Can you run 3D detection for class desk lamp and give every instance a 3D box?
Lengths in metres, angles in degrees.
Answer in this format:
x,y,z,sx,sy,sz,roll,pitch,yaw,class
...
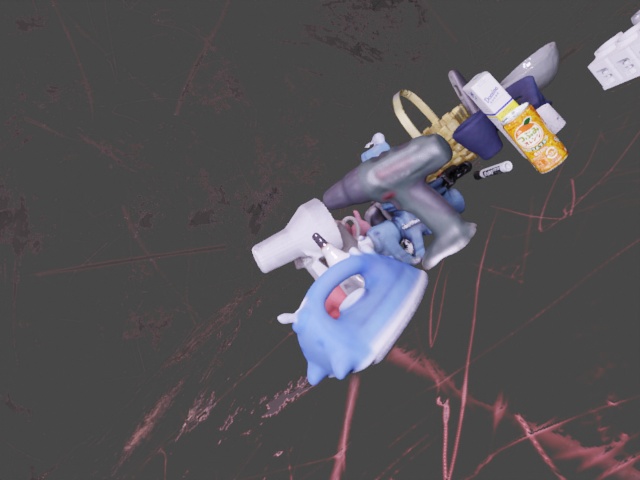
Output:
x,y,z,sx,sy,sz,roll,pitch,yaw,class
-0.019,0.053,1.154,0.203,0.213,0.118,-44,8,-13,desk lamp

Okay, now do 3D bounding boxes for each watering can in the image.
x,y,z,sx,sy,sz,roll,pitch,yaw,class
0.013,0.005,1.338,0.173,0.194,0.100,-47,9,-28,watering can

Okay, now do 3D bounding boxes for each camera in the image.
x,y,z,sx,sy,sz,roll,pitch,yaw,class
0.175,-0.080,1.335,0.143,0.101,0.137,-43,7,0,camera

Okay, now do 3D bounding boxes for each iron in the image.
x,y,z,sx,sy,sz,roll,pitch,yaw,class
0.054,0.087,0.849,0.259,0.141,0.118,-48,9,-34,iron

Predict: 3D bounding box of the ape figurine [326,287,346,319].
x,y,z,sx,sy,sz,roll,pitch,yaw,class
0.031,0.103,1.075,0.078,0.092,0.076,-43,8,-5,ape figurine

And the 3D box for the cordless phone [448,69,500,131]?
x,y,z,sx,sy,sz,roll,pitch,yaw,class
0.389,-0.352,1.438,0.094,0.185,0.147,-42,8,2,cordless phone

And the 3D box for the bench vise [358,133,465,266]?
x,y,z,sx,sy,sz,roll,pitch,yaw,class
0.136,-0.073,1.028,0.208,0.220,0.121,-47,9,-30,bench vise

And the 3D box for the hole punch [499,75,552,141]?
x,y,z,sx,sy,sz,roll,pitch,yaw,class
0.423,-0.280,1.208,0.108,0.091,0.101,-36,10,40,hole punch

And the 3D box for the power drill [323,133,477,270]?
x,y,z,sx,sy,sz,roll,pitch,yaw,class
0.144,-0.058,0.943,0.229,0.208,0.076,-38,9,29,power drill

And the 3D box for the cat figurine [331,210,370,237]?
x,y,z,sx,sy,sz,roll,pitch,yaw,class
0.073,-0.024,1.485,0.128,0.118,0.067,-46,8,-26,cat figurine

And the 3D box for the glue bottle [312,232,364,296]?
x,y,z,sx,sy,sz,roll,pitch,yaw,class
0.048,0.053,0.954,0.037,0.173,0.078,-47,9,-30,glue bottle

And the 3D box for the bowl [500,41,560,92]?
x,y,z,sx,sy,sz,roll,pitch,yaw,class
0.536,-0.411,1.433,0.167,0.075,0.167,-42,7,7,bowl

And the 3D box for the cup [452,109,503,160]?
x,y,z,sx,sy,sz,roll,pitch,yaw,class
0.351,-0.225,1.261,0.091,0.095,0.118,-41,7,9,cup
